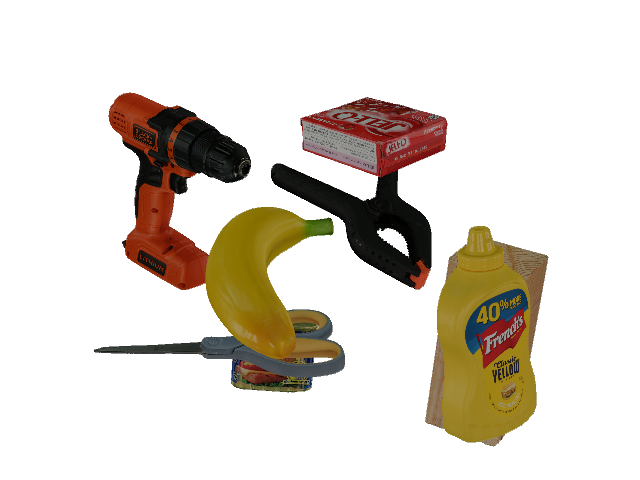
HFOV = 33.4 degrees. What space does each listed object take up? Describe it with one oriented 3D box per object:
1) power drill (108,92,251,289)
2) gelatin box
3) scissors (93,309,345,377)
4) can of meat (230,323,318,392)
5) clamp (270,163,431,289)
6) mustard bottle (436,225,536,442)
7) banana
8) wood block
[{"bbox_3d":[-0.145,-0.046,1.107,0.185,0.188,0.057,28,37,33],"label":"power drill"},{"bbox_3d":[0.041,-0.082,0.818,0.073,0.030,0.089,-23,31,-37],"label":"gelatin box"},{"bbox_3d":[-0.076,0.079,0.886,0.202,0.016,0.096,6,27,11],"label":"scissors"},{"bbox_3d":[-0.055,0.130,1.260,0.102,0.084,0.057,5,12,-2],"label":"can of meat"},{"bbox_3d":[0.049,-0.030,1.172,0.164,0.210,0.036,-12,-37,-21],"label":"clamp"},{"bbox_3d":[0.149,0.080,0.966,0.096,0.191,0.058,-17,20,-31],"label":"mustard bottle"},{"bbox_3d":[-0.037,0.016,0.655,0.070,0.037,0.197,-2,22,9],"label":"banana"},{"bbox_3d":[0.188,0.113,1.211,0.090,0.206,0.090,16,24,25],"label":"wood block"}]
